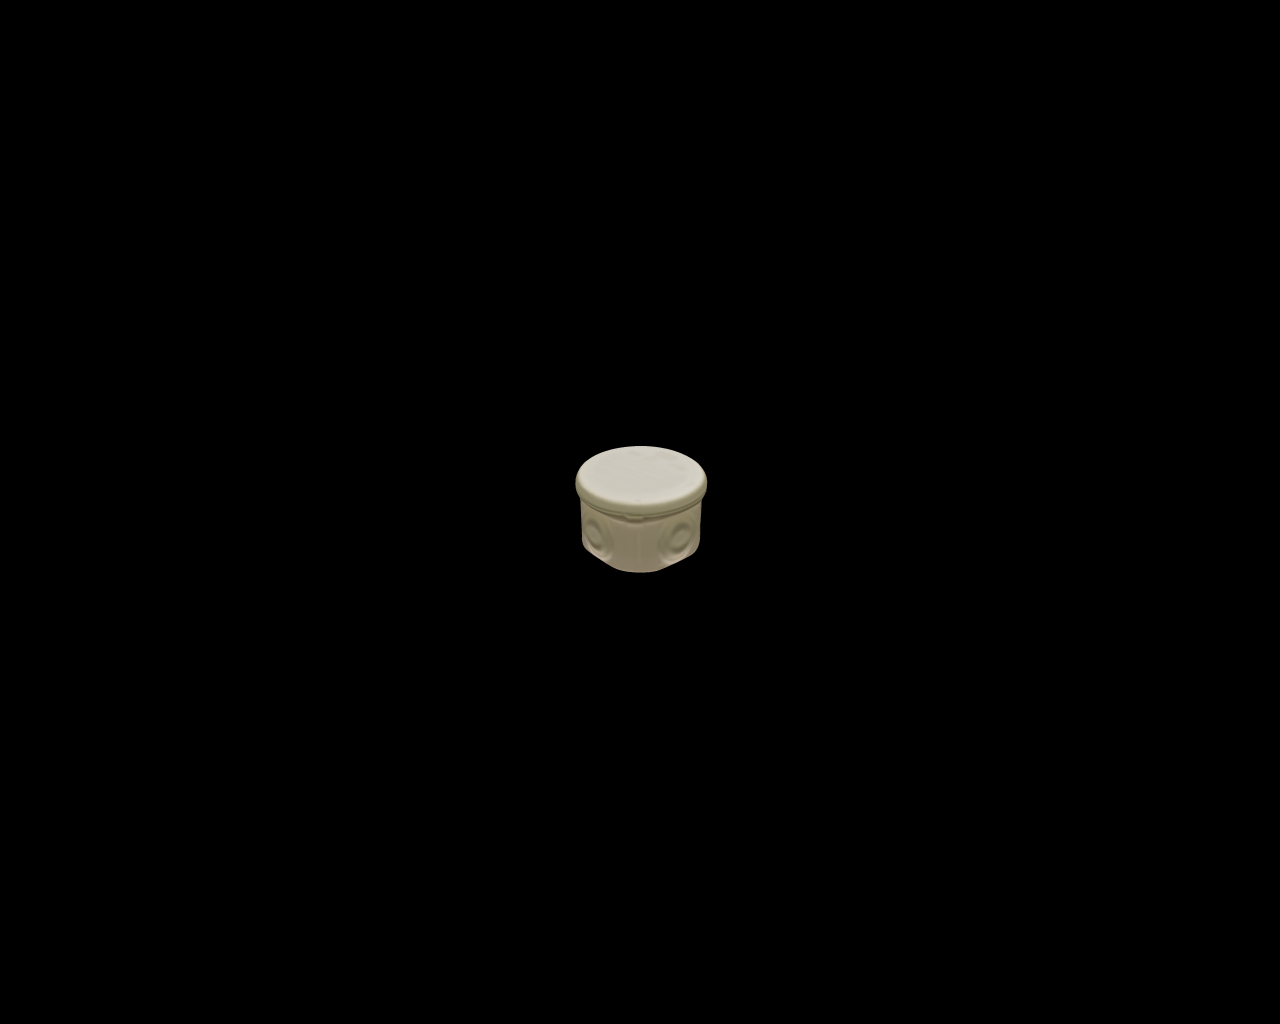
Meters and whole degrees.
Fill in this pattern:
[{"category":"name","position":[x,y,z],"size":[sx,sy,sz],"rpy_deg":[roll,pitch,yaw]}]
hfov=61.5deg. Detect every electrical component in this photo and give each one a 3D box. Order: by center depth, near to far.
[{"category":"electrical component","position":[0.001,-0.003,0.650],"size":[0.080,0.050,0.080],"rpy_deg":[0,30,0]}]
